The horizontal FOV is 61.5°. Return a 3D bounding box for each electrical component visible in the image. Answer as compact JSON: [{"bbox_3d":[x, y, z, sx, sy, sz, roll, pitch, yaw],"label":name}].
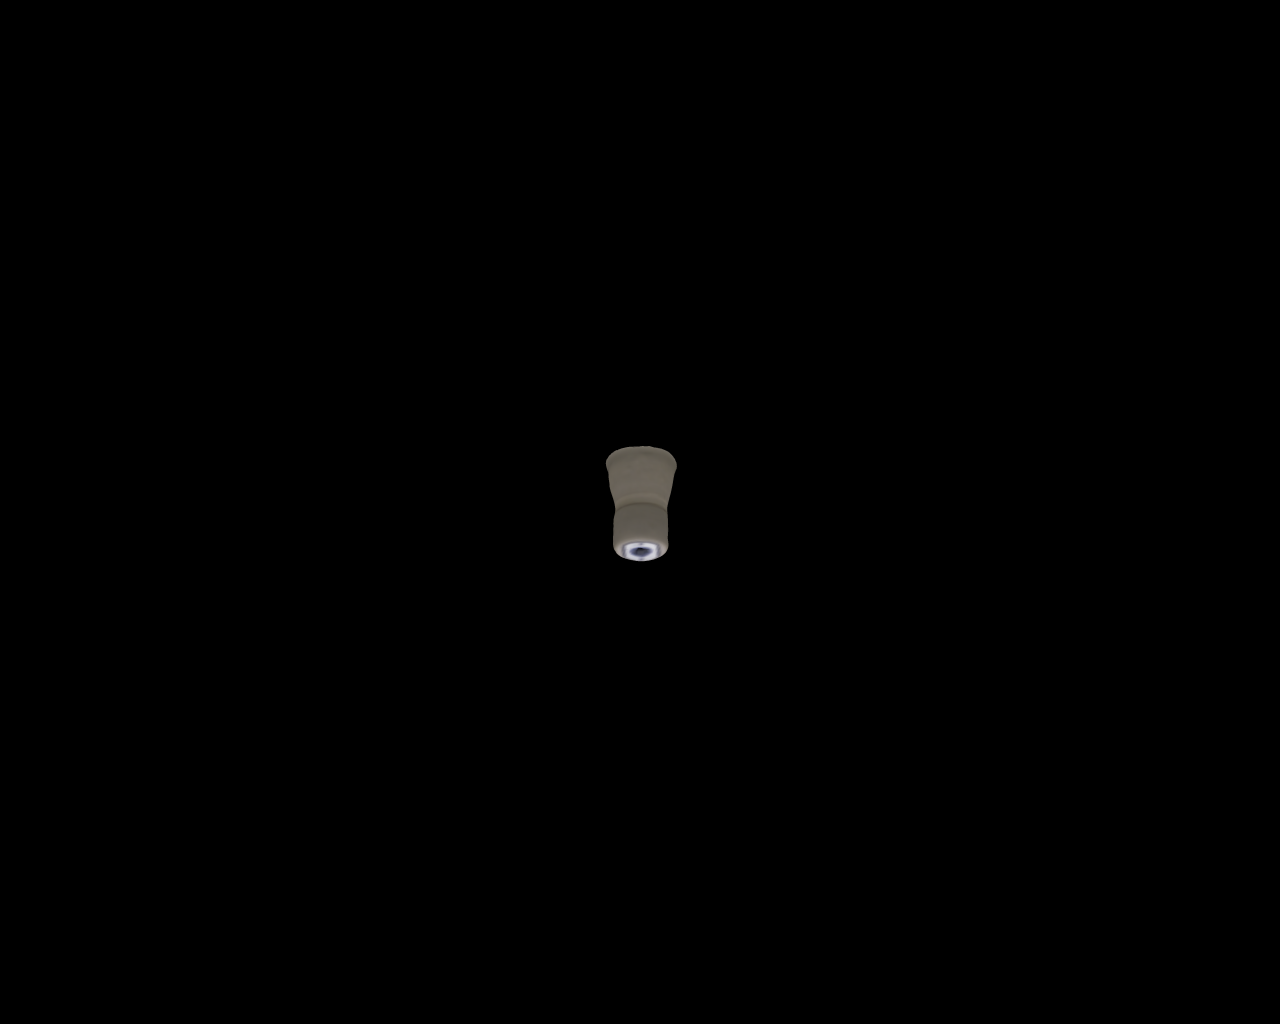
[{"bbox_3d":[0.001,-0.003,0.650,0.044,0.065,0.044,0,-27,0],"label":"electrical component"}]
